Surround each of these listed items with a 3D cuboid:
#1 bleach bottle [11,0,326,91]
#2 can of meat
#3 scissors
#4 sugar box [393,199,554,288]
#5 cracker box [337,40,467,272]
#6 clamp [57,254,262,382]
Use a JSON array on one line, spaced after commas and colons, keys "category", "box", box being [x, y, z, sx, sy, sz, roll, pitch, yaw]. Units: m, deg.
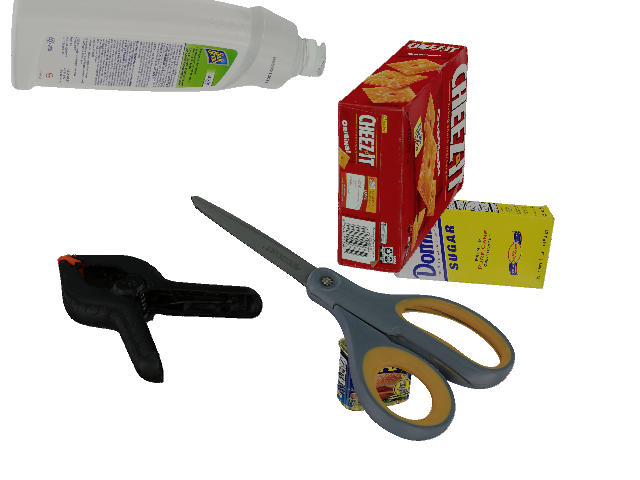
[{"category": "bleach bottle", "box": [-0.122, -0.158, 0.875, 0.250, 0.068, 0.103, 5, -26, -14]}, {"category": "can of meat", "box": [0.073, 0.173, 1.417, 0.102, 0.084, 0.057, -6, 25, -21]}, {"category": "scissors", "box": [0.002, 0.041, 0.567, 0.202, 0.096, 0.016, 21, -41, 10]}, {"category": "sugar box", "box": [0.175, 0.002, 1.242, 0.176, 0.093, 0.048, 3, 22, -2]}, {"category": "cracker box", "box": [0.085, -0.087, 1.041, 0.072, 0.164, 0.213, 10, 28, 21]}, {"category": "clamp", "box": [-0.132, 0.045, 0.824, 0.120, 0.039, 0.172, -20, 37, -40]}]
